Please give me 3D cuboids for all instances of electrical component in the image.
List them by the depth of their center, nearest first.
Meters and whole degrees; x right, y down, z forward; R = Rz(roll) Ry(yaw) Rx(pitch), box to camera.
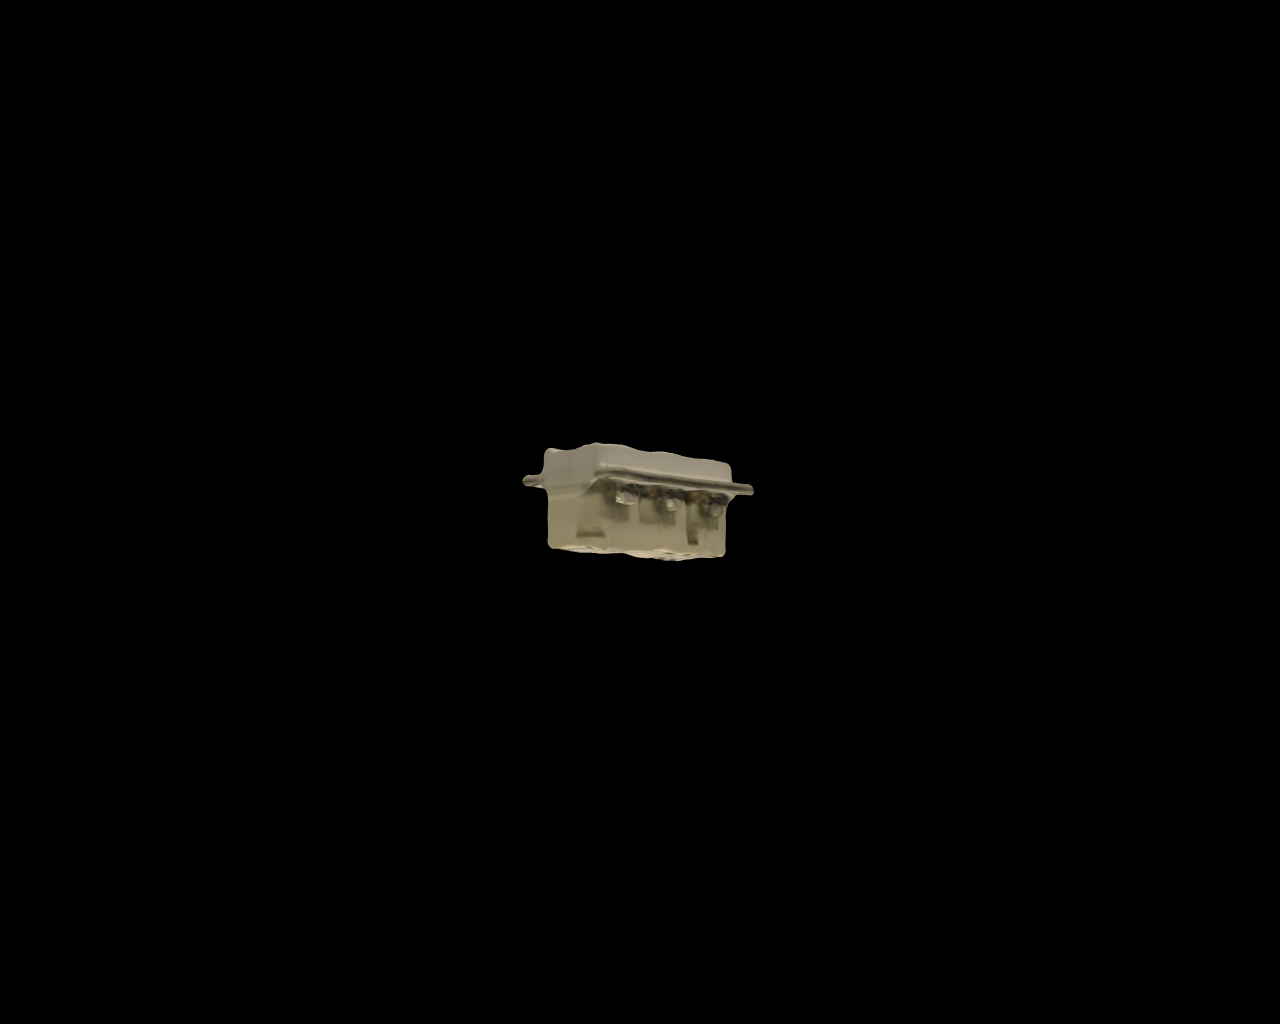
[{"bbox_3d":[0.001,-0.003,0.650,0.078,0.063,0.121,-6,-9,43],"label":"electrical component"}]
